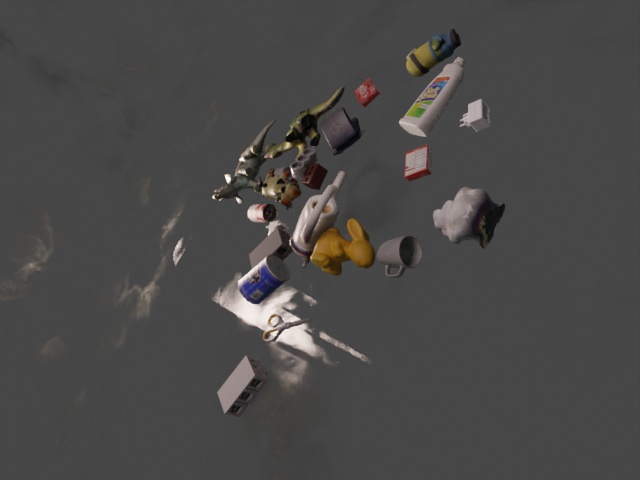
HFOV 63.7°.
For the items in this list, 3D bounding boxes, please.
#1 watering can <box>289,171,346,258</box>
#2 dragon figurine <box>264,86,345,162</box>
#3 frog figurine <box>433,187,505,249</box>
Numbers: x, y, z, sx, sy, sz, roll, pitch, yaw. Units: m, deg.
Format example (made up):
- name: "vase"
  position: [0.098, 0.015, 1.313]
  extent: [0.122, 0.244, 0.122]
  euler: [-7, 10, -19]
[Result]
- name: "watering can"
  position: [0.005, -0.080, 1.588]
  extent: [0.220, 0.104, 0.354]
  euler: [-64, -4, 29]
- name: "dragon figurine"
  position: [-0.063, -0.446, 1.962]
  extent: [0.407, 0.121, 0.247]
  euler: [-46, 30, 12]
- name: "frog figurine"
  position: [0.331, -0.060, 1.213]
  extent: [0.160, 0.122, 0.137]
  euler: [19, 99, 42]
